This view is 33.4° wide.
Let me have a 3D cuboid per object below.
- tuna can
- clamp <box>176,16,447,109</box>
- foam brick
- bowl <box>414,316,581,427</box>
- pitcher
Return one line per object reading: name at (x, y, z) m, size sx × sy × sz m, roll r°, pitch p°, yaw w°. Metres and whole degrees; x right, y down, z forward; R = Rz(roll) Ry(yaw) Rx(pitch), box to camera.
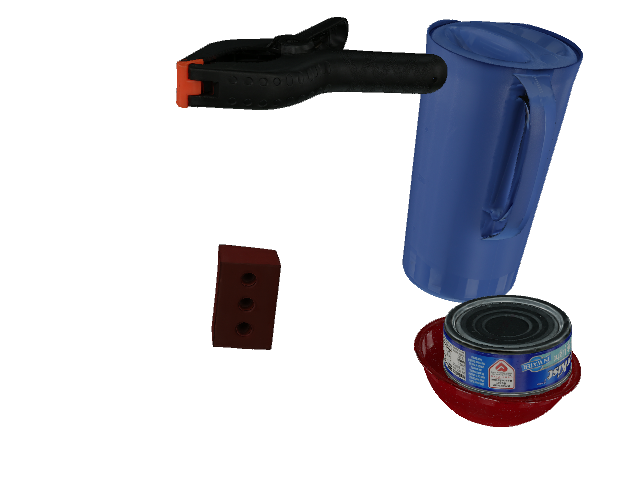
tuna can at (0.124, 0.068, 0.711) m, size 0.086 × 0.034 × 0.086 m, roll -3°, pitch 22°, yaw 1°
clamp at (-0.018, -0.115, 0.683) m, size 0.171 × 0.039 × 0.120 m, roll -7°, pitch 22°, yaw -26°
foam brick at (-0.065, 0.048, 0.922) m, size 0.053 × 0.078 × 0.051 m, roll 4°, pitch 14°, yaw -7°
bowl at (0.169, 0.133, 1.042) m, size 0.162 × 0.055 × 0.162 m, roll 5°, pitch 26°, yaw -2°
pitcher at (0.145, -0.064, 0.948) m, size 0.145 × 0.243 × 0.149 m, roll 21°, pitch 31°, yaw 25°
